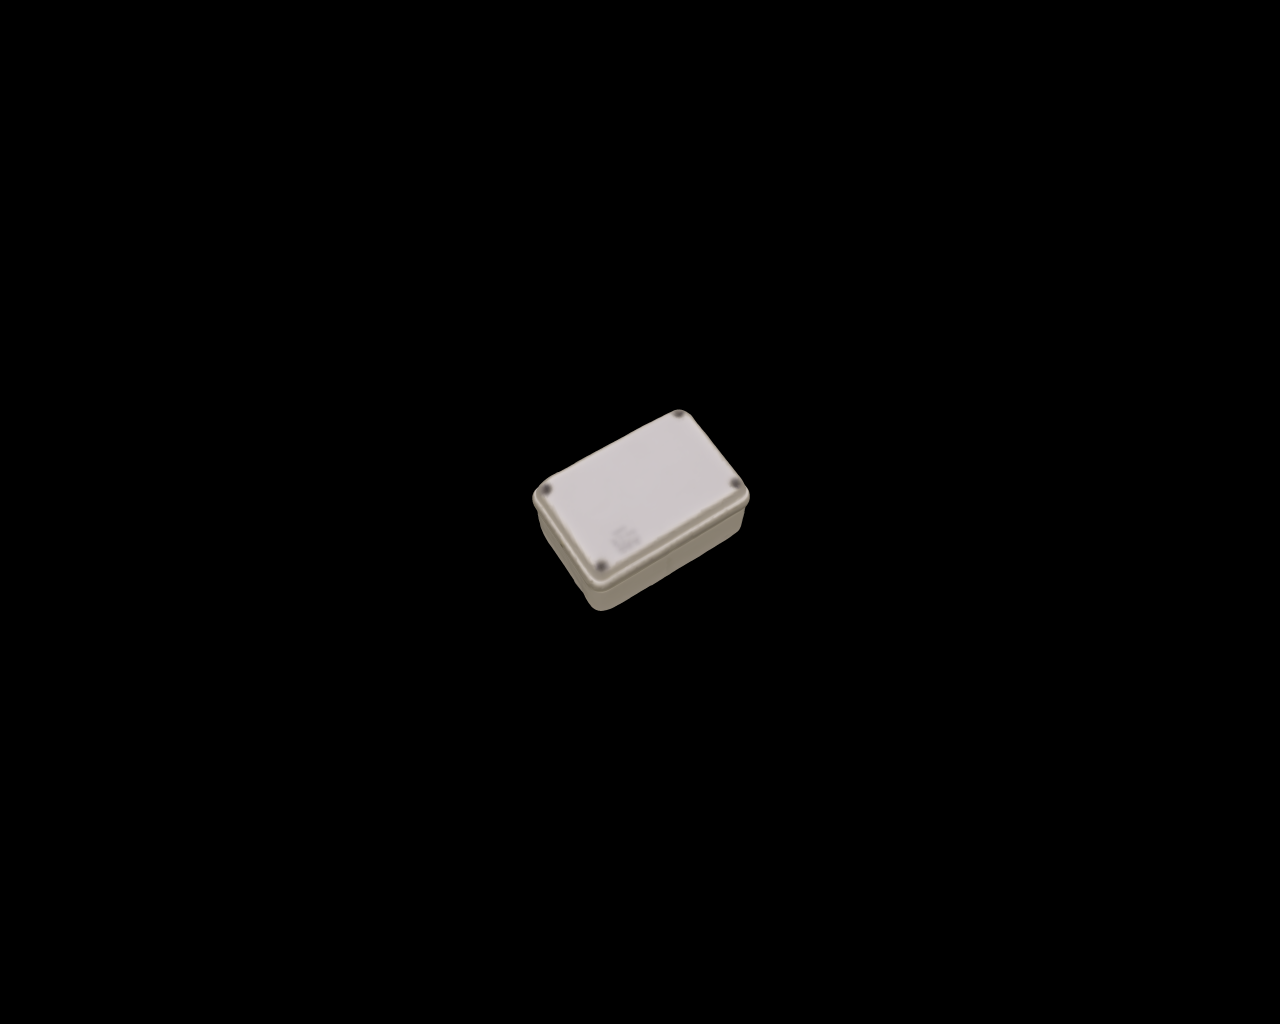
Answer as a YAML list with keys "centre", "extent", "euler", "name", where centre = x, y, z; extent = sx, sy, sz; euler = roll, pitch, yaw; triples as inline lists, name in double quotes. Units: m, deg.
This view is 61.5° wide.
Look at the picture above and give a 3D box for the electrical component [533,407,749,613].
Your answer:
- centre: [0.001, -0.003, 0.650]
  extent: [0.113, 0.078, 0.057]
  euler: [-30, -23, -14]
  name: "electrical component"
